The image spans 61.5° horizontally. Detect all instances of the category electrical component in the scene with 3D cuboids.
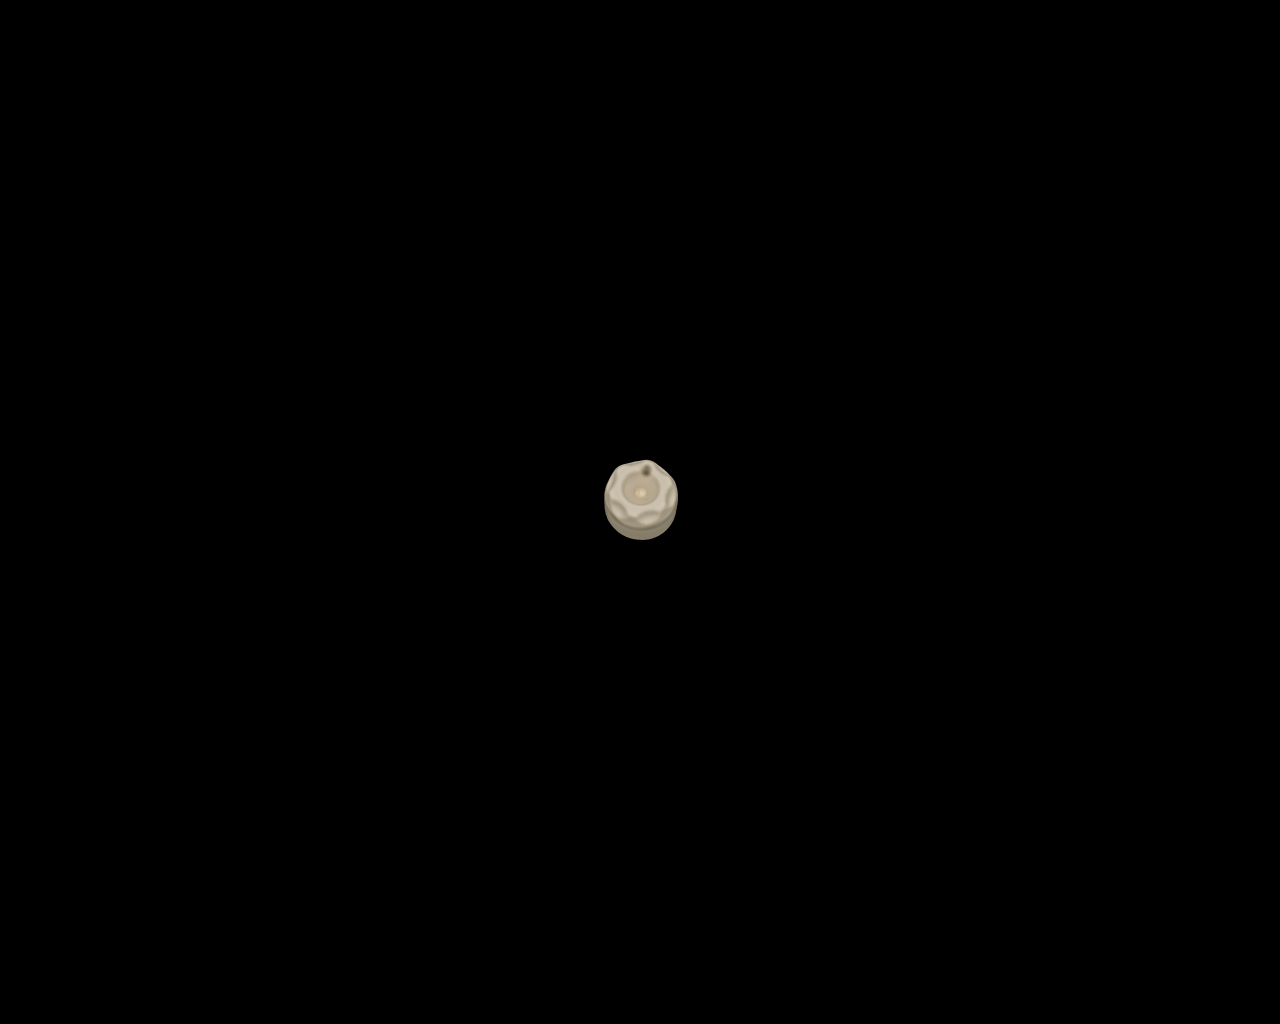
[{"bbox_3d":[0.001,-0.003,0.650,0.043,0.043,0.062,0,-23,0],"label":"electrical component"}]
